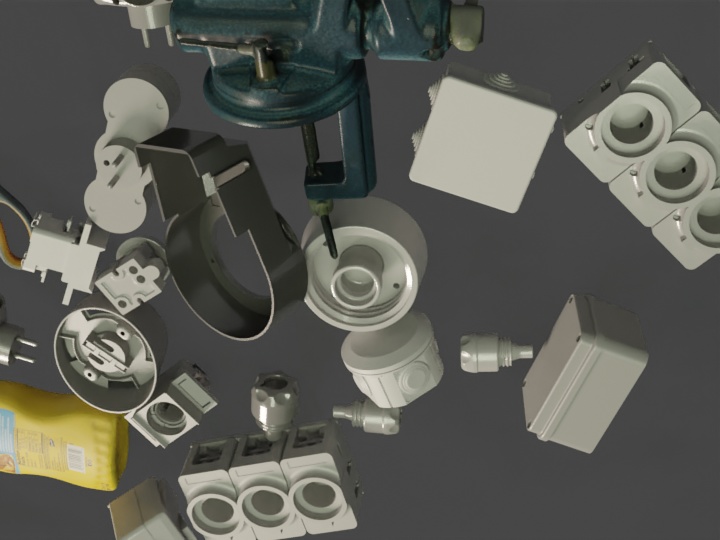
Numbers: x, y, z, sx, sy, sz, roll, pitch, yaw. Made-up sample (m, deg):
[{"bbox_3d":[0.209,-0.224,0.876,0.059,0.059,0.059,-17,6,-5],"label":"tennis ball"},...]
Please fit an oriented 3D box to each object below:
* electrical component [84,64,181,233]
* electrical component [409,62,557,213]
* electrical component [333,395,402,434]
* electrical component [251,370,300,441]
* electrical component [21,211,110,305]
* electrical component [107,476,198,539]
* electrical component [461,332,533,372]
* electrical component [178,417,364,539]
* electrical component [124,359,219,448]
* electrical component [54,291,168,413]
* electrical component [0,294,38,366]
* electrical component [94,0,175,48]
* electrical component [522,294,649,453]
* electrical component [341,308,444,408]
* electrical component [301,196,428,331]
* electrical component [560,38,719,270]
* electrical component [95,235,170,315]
[{"bbox_3d":[-0.186,-0.088,0.853,0.052,0.073,0.138,18,120,-3],"label":"electrical component"},{"bbox_3d":[0.093,-0.103,0.822,0.100,0.048,0.099,18,120,-2],"label":"electrical component"},{"bbox_3d":[0.006,0.129,0.972,0.061,0.035,0.035,3,119,9],"label":"electrical component"},{"bbox_3d":[-0.077,0.126,0.976,0.043,0.043,0.062,7,121,4],"label":"electrical component"},{"bbox_3d":[-0.250,-0.017,0.912,0.064,0.042,0.081,17,116,-14],"label":"electrical component"},{"bbox_3d":[-0.199,0.246,1.038,0.061,0.096,0.061,-32,113,-7],"label":"electrical component"},{"bbox_3d":[0.118,0.070,0.924,0.061,0.035,0.035,-2,119,6],"label":"electrical component"},{"bbox_3d":[-0.082,0.203,1.008,0.150,0.061,0.089,-11,117,13],"label":"electrical component"},{"bbox_3d":[-0.167,0.118,0.971,0.081,0.063,0.042,-35,108,23],"label":"electrical component"},{"bbox_3d":[-0.220,0.070,0.951,0.099,0.064,0.099,3,119,6],"label":"electrical component"},{"bbox_3d":[-0.331,0.063,0.974,0.079,0.043,0.077,17,120,-2],"label":"electrical component"},{"bbox_3d":[-0.156,-0.204,0.801,0.077,0.044,0.079,-2,119,8],"label":"electrical component"},{"bbox_3d":[0.185,0.085,0.899,0.057,0.078,0.113,19,120,-7],"label":"electrical component"},{"bbox_3d":[0.029,0.073,0.912,0.080,0.080,0.051,-15,121,15],"label":"electrical component"},{"bbox_3d":[0.000,0.000,0.885,0.108,0.060,0.108,3,119,6],"label":"electrical component"},{"bbox_3d":[0.234,-0.083,0.807,0.150,0.061,0.089,42,116,-15],"label":"electrical component"},{"bbox_3d":[-0.189,0.001,0.913,0.066,0.055,0.048,-30,111,21],"label":"electrical component"}]
